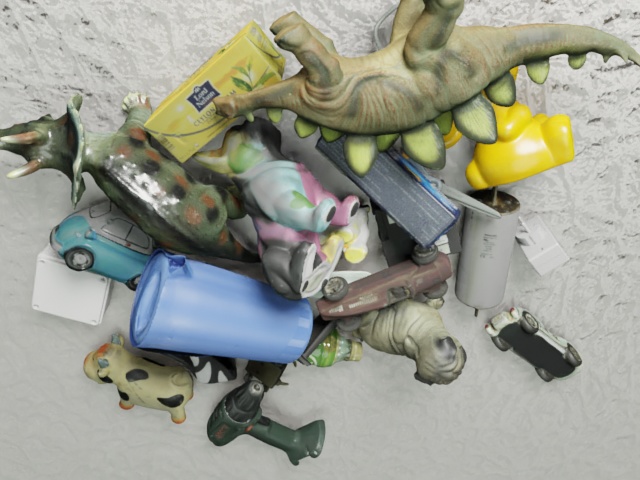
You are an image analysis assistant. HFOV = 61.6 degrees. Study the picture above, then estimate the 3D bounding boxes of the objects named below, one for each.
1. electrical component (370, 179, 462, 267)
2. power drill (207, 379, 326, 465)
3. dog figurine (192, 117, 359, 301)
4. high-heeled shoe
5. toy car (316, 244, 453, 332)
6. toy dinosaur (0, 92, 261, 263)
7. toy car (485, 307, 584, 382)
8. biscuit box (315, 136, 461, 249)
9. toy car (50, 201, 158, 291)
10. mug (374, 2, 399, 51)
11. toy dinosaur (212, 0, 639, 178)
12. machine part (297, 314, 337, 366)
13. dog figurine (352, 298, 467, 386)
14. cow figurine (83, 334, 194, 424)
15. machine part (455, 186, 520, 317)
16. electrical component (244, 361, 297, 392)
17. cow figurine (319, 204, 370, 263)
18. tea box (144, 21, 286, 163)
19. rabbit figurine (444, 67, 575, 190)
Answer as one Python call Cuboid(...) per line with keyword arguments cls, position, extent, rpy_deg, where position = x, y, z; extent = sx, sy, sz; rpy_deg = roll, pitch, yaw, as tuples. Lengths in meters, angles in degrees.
Cuboid(cls="electrical component", position=(0.144, -0.013, 0.796), extent=(0.115, 0.058, 0.134), rpy_deg=(-13, 122, 10))
Cuboid(cls="power drill", position=(-0.094, 0.338, 0.982), extent=(0.207, 0.086, 0.232), rpy_deg=(24, 135, -24))
Cuboid(cls="dog figurine", position=(-0.069, -0.047, 0.692), extent=(0.219, 0.108, 0.191), rpy_deg=(31, 115, 23))
Cuboid(cls="high-heeled shoe", position=(-0.173, 0.148, 0.884), extent=(0.145, 0.086, 0.248), rpy_deg=(20, 126, -14))
Cuboid(cls="toy car", position=(0.095, 0.072, 0.770), extent=(0.202, 0.053, 0.089), rpy_deg=(-21, 131, 0))
Cuboid(cls="toy dinosaur", position=(-0.204, -0.053, 0.691), extent=(0.404, 0.192, 0.131), rpy_deg=(37, 117, -20))
Cuboid(cls="toy car", position=(0.369, 0.179, 0.921), extent=(0.201, 0.056, 0.073), rpy_deg=(35, 122, -18))
Cuboid(cls="biscuit box", position=(0.091, -0.080, 0.705), extent=(0.203, 0.059, 0.063), rpy_deg=(45, 115, 5))
Cuboid(cls="toy car", position=(-0.295, -0.001, 0.779), extent=(0.161, 0.109, 0.103), rpy_deg=(28, 101, -26))
Cuboid(cls="mug", position=(0.106, -0.223, 0.651), extent=(0.107, 0.081, 0.109), rpy_deg=(-37, 117, 27))
Cuboid(cls="toy dinosaur", position=(0.111, -0.179, 0.577), extent=(0.472, 0.105, 0.198), rpy_deg=(-11, 129, 11))
Cuboid(cls="machine part", position=(0.008, 0.136, 0.848), extent=(0.139, 0.084, 0.039), rpy_deg=(-46, 113, -5))
Cuboid(cls="dog figurine", position=(0.127, 0.158, 0.826), extent=(0.121, 0.191, 0.172), rpy_deg=(35, 117, -20))
Cuboid(cls="cow figurine", position=(-0.316, 0.238, 0.934), extent=(0.195, 0.085, 0.127), rpy_deg=(17, 130, 0))
Cuboid(cls="machine part", position=(0.247, 0.016, 0.802), extent=(0.079, 0.079, 0.242), rpy_deg=(-1, 123, 0))
Cuboid(cls="electrical component", position=(-0.087, 0.227, 0.957), extent=(0.078, 0.045, 0.102), rpy_deg=(29, 119, 15))
Cuboid(cls="cow figurine", position=(-0.004, -0.003, 0.791), extent=(0.167, 0.098, 0.068), rpy_deg=(-19, 126, 34))
Cuboid(cls="tea box", position=(-0.127, -0.183, 0.664), extent=(0.169, 0.098, 0.068), rpy_deg=(-36, 117, 18))
Cuboid(cls="rabbit figurine", position=(0.221, -0.161, 0.688), extent=(0.162, 0.122, 0.173), rpy_deg=(-15, 108, 20))
